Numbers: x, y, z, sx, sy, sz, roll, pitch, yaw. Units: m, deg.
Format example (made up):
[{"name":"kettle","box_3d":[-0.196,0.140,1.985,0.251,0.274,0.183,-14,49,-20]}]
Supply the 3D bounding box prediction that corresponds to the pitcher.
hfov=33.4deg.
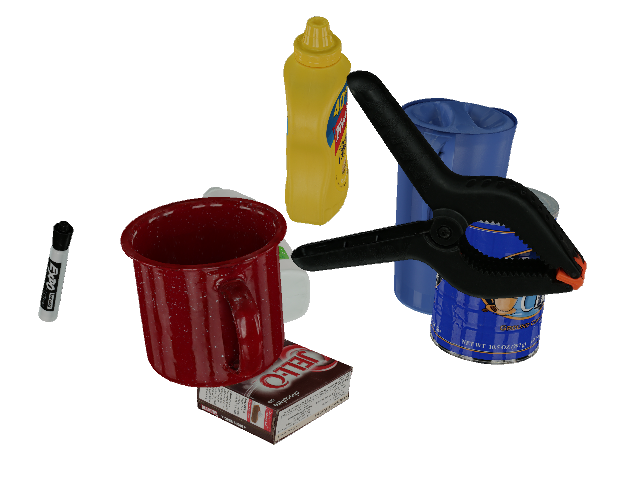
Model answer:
[{"name":"pitcher","box_3d":[0.144,-0.034,1.244,0.149,0.243,0.145,-6,26,-20]}]

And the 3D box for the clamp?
[{"name":"clamp","box_3d":[0.088,-0.023,0.750,0.210,0.165,0.036,17,33,11]}]

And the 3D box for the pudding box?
[{"name":"pudding box","box_3d":[-0.040,0.128,0.934,0.090,0.039,0.113,18,26,32]}]

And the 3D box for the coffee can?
[{"name":"coffee can","box_3d":[0.158,0.028,0.979,0.103,0.140,0.103,3,21,-1]}]

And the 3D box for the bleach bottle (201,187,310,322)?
[{"name":"bleach bottle","box_3d":[-0.095,0.005,1.186,0.102,0.068,0.251,-7,29,-18]}]

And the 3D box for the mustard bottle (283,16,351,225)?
[{"name":"mustard bottle","box_3d":[-0.003,-0.113,0.957,0.058,0.192,0.096,10,43,11]}]

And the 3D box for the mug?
[{"name":"mug","box_3d":[-0.058,0.035,0.602,0.093,0.081,0.117,-15,28,-22]}]

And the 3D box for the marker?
[{"name":"marker","box_3d":[-0.259,0.030,1.044,0.020,0.121,0.020,13,36,-10]}]
